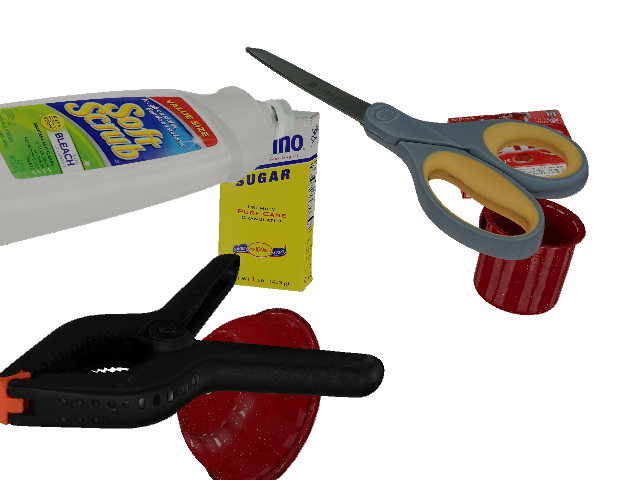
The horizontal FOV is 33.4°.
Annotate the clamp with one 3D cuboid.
[{"bbox_3d":[-0.091,0.061,0.625,0.209,0.036,0.165,-9,28,-30],"label":"clamp"}]

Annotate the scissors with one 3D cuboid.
[{"bbox_3d":[0.053,-0.062,0.544,0.096,0.016,0.202,-24,50,-23],"label":"scissors"}]

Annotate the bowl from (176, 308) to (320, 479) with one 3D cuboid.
[{"bbox_3d":[-0.072,0.127,0.892,0.055,0.162,0.162,24,-15,-37],"label":"bowl"}]

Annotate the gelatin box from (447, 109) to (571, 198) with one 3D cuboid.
[{"bbox_3d":[0.144,-0.066,0.799,0.089,0.030,0.073,-5,38,-1],"label":"gelatin box"}]

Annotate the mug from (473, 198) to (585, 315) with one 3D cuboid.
[{"bbox_3d":[0.183,0.009,0.995,0.093,0.081,0.117,-10,36,-28],"label":"mug"}]

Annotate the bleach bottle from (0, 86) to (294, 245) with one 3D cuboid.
[{"bbox_3d":[-0.137,-0.071,0.774,0.250,0.103,0.068,-17,-30,-27],"label":"bleach bottle"}]

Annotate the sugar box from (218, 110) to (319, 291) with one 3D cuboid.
[{"bbox_3d":[-0.053,-0.042,1.064,0.093,0.176,0.048,5,17,11],"label":"sugar box"}]
